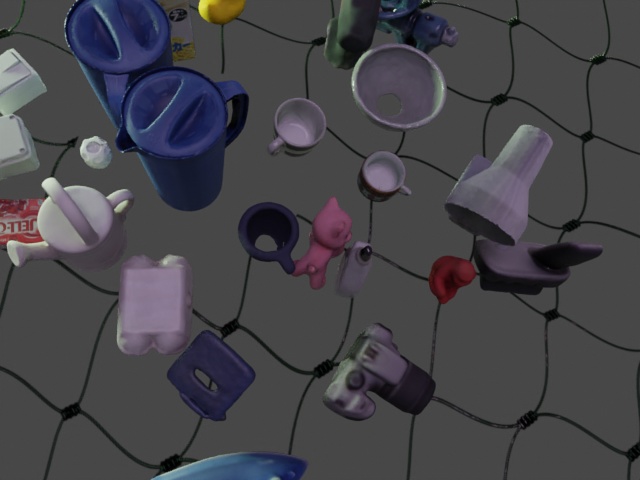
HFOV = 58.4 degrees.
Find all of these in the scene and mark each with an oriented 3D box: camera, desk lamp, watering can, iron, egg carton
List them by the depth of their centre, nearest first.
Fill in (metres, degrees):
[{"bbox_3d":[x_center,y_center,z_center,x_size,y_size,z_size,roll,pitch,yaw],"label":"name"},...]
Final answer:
[{"bbox_3d":[-0.129,0.346,0.755,0.258,0.141,0.118,-18,77,-13],"label":"iron"},{"bbox_3d":[-0.344,-0.019,0.803,0.101,0.194,0.173,32,72,2],"label":"watering can"},{"bbox_3d":[0.095,0.213,0.849,0.137,0.100,0.143,33,72,2],"label":"camera"},{"bbox_3d":[-0.243,0.095,0.850,0.107,0.069,0.150,-1,74,-9],"label":"egg carton"},{"bbox_3d":[0.273,-0.079,0.904,0.118,0.213,0.203,32,72,2],"label":"desk lamp"}]

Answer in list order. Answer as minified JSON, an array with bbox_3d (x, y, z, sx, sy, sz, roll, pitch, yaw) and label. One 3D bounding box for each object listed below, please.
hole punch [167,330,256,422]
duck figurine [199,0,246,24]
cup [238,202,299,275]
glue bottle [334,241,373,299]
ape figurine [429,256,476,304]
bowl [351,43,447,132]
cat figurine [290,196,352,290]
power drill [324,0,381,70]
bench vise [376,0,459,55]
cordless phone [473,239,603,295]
[{"bbox_3d":[-0.155,0.197,0.821,0.108,0.091,0.101,41,72,5],"label":"hole punch"},{"bbox_3d":[-0.172,-0.442,1.011,0.077,0.086,0.105,33,72,2],"label":"duck figurine"},{"bbox_3d":[-0.074,0.009,0.888,0.092,0.095,0.117,-29,80,-15],"label":"cup"},{"bbox_3d":[0.056,0.036,0.858,0.037,0.173,0.078,12,72,-4],"label":"glue bottle"},{"bbox_3d":[0.218,0.057,0.919,0.078,0.092,0.076,-5,74,-10],"label":"ape figurine"},{"bbox_3d":[0.132,-0.256,1.008,0.167,0.074,0.167,2,73,-8],"label":"bowl"},{"bbox_3d":[0.008,0.003,0.890,0.067,0.117,0.128,27,72,1],"label":"cat figurine"},{"bbox_3d":[0.062,-0.400,0.970,0.075,0.208,0.230,9,72,-5],"label":"power drill"},{"bbox_3d":[0.158,-0.425,0.986,0.207,0.219,0.121,18,72,-3],"label":"bench vise"},{"bbox_3d":[0.336,0.023,0.898,0.147,0.185,0.094,1,73,-8],"label":"cordless phone"}]
